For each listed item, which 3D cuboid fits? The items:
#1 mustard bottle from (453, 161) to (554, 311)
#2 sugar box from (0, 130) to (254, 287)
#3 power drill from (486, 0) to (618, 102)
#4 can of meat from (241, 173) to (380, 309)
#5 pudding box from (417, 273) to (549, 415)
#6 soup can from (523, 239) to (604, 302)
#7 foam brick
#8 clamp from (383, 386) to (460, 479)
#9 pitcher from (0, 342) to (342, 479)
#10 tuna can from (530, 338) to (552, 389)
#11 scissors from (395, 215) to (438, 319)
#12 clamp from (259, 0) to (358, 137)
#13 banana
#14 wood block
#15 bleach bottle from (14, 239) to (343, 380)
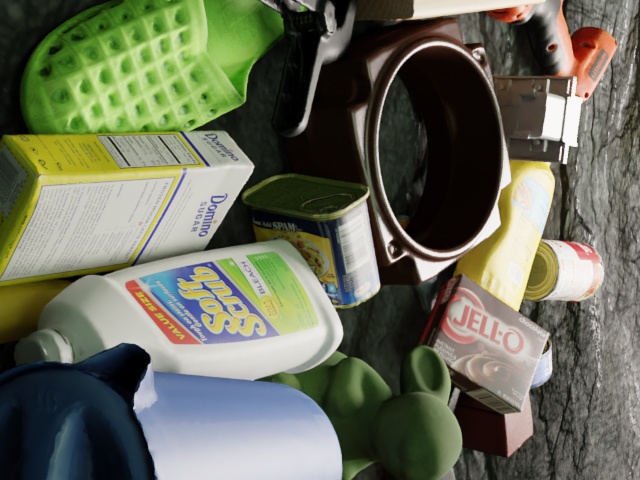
[{"bbox_3d":[0.195,-0.024,1.085,0.096,0.058,0.191,37,69,-47],"label":"mustard bottle"},{"bbox_3d":[-0.133,-0.024,0.684,0.175,0.048,0.093,-10,142,-51],"label":"sugar box"},{"bbox_3d":[0.249,-0.250,1.112,0.184,0.057,0.187,-55,131,-22],"label":"power drill"},{"bbox_3d":[-0.005,0.001,0.825,0.057,0.102,0.084,-33,123,-40],"label":"can of meat"},{"bbox_3d":[0.152,0.099,1.006,0.113,0.039,0.090,34,63,-15],"label":"pudding box"},{"bbox_3d":[0.254,0.034,1.158,0.102,0.069,0.068,3,94,-49],"label":"soup can"},{"bbox_3d":[0.167,0.178,1.074,0.052,0.078,0.051,-28,116,-43],"label":"foam brick"},{"bbox_3d":[0.098,0.208,1.027,0.164,0.036,0.210,-28,117,-36],"label":"clamp"},{"bbox_3d":[-0.087,0.145,0.603,0.242,0.149,0.145,15,57,-64],"label":"pitcher"},{"bbox_3d":[0.193,0.122,1.088,0.085,0.086,0.034,-26,116,-44],"label":"tuna can"},{"bbox_3d":[0.114,0.042,1.035,0.096,0.016,0.201,-53,133,-29],"label":"scissors"},{"bbox_3d":[-0.012,-0.166,0.771,0.171,0.039,0.120,-67,152,-49],"label":"clamp"},{"bbox_3d":[-0.191,0.058,0.666,0.197,0.037,0.069,5,91,-50],"label":"banana"},{"bbox_3d":[0.104,-0.241,0.917,0.205,0.091,0.090,-19,111,-47],"label":"wood block"},{"bbox_3d":[-0.090,0.061,0.700,0.250,0.068,0.102,-12,68,-56],"label":"bleach bottle"}]
